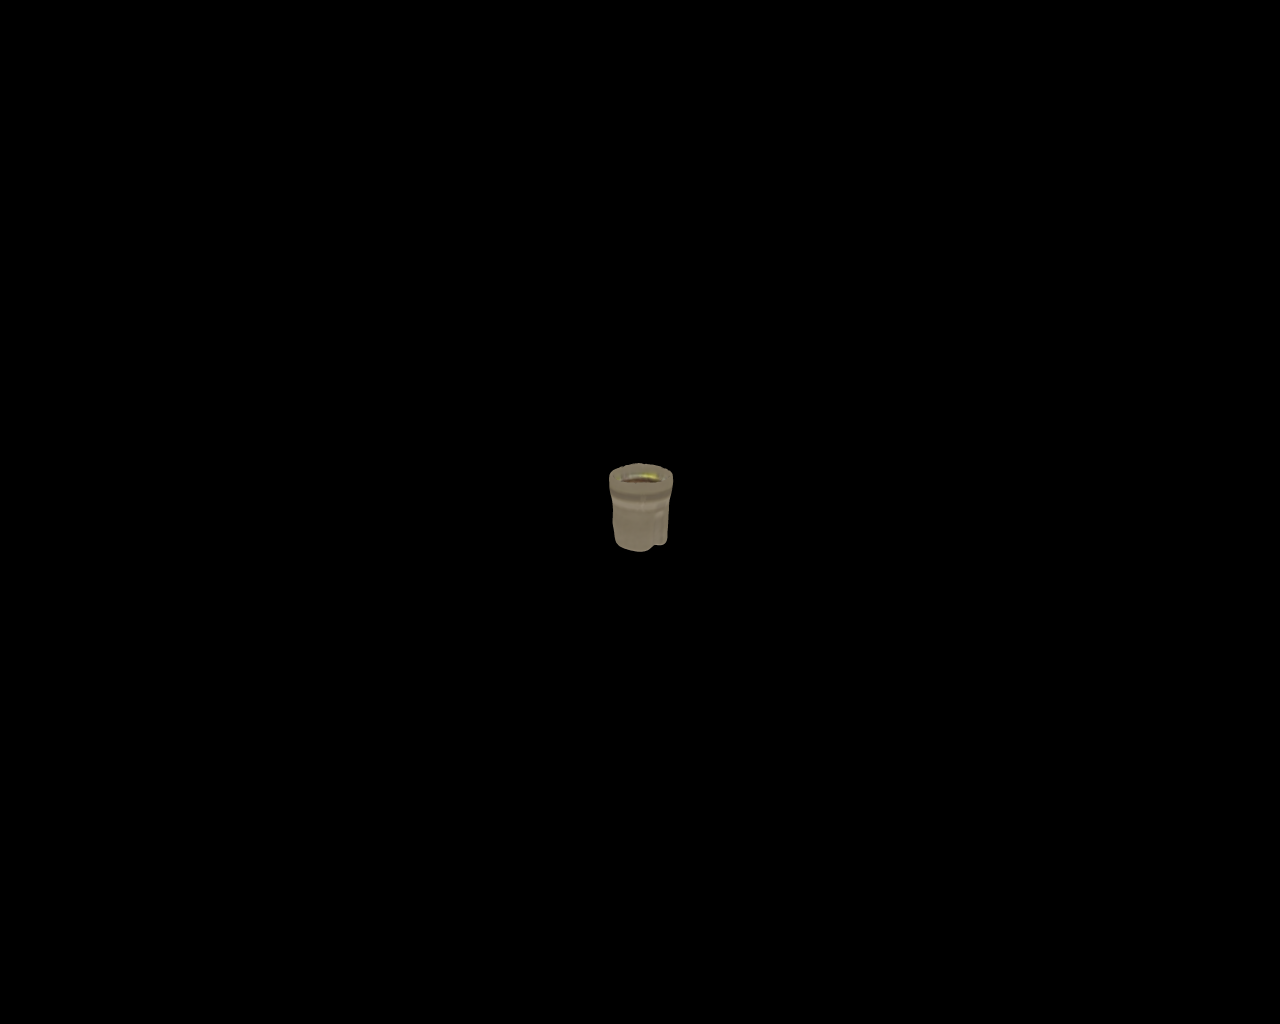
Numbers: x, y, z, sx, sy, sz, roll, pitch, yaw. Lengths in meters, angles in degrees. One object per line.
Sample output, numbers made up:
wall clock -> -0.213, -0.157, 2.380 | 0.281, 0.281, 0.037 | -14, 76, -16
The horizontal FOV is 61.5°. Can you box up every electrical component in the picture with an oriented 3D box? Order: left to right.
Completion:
electrical component -> 0.001, -0.003, 0.650 | 0.040, 0.046, 0.040 | 0, 19, 0
